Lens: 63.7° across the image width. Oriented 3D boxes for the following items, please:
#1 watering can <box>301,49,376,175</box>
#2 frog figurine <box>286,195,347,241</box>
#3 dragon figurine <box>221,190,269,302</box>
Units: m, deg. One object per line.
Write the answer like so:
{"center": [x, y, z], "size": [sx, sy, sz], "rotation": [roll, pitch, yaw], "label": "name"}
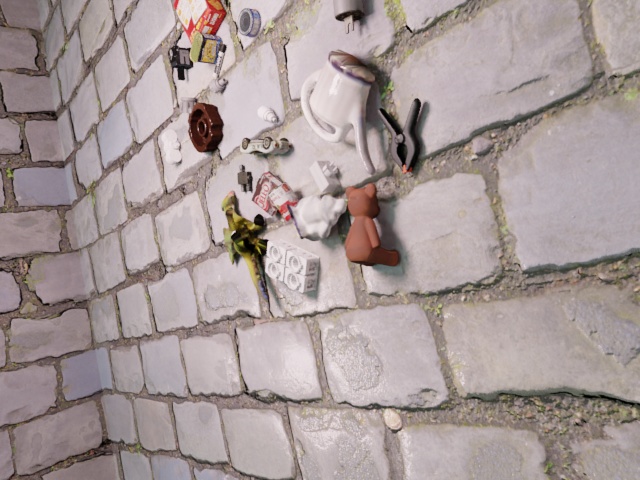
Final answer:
{"center": [0.070, -0.336, 1.297], "size": [0.353, 0.104, 0.220], "rotation": [49, 127, 33], "label": "watering can"}
{"center": [0.004, -0.072, 1.428], "size": [0.159, 0.120, 0.141], "rotation": [-24, 47, 8], "label": "frog figurine"}
{"center": [-0.265, 0.021, 1.747], "size": [0.240, 0.123, 0.413], "rotation": [149, 111, -64], "label": "dragon figurine"}
